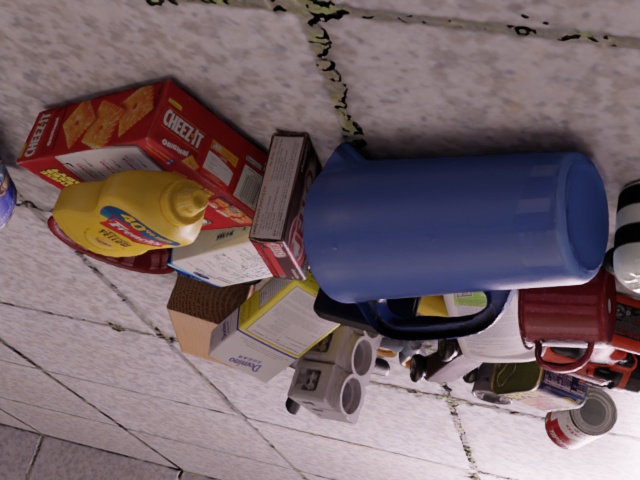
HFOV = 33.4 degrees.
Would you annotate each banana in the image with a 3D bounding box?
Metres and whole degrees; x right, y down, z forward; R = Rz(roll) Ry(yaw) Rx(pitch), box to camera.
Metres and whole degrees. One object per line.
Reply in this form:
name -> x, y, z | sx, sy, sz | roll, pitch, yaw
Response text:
banana -> 0.110, 0.067, 1.237 | 0.197, 0.037, 0.070 | 25, 155, -21

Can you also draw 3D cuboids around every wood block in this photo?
wood block -> -0.140, 0.095, 1.425 | 0.091, 0.090, 0.206 | 16, 159, 4

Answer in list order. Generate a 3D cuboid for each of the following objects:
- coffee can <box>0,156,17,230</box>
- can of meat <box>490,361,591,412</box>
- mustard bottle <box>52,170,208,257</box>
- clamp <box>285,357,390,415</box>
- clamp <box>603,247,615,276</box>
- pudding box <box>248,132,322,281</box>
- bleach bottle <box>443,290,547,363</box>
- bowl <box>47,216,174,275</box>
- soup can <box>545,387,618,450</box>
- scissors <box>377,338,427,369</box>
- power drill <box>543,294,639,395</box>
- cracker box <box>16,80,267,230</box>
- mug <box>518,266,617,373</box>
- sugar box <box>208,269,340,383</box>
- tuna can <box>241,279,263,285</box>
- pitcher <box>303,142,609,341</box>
coffee can -> -0.403, -0.071, 1.193 | 0.103, 0.102, 0.140 | 16, 159, 2
can of meat -> 0.283, 0.181, 1.364 | 0.083, 0.057, 0.102 | 23, 159, -22
mustard bottle -> -0.163, -0.026, 0.982 | 0.096, 0.058, 0.192 | 34, 154, -32
clamp -> -0.005, 0.173, 1.506 | 0.164, 0.036, 0.210 | -28, 140, 6
clamp -> 0.352, 0.051, 1.013 | 0.120, 0.039, 0.171 | 7, 161, 39
pudding box -> -0.028, -0.030, 0.994 | 0.039, 0.113, 0.090 | 4, 157, 14
bleach bottle -> 0.178, 0.049, 1.105 | 0.103, 0.068, 0.250 | -4, 150, 13
bowl -> -0.238, -0.016, 1.270 | 0.162, 0.055, 0.162 | 15, 159, 6
soup can -> 0.353, 0.242, 1.446 | 0.068, 0.068, 0.102 | 17, 158, -1
scissors -> 0.109, 0.137, 1.441 | 0.096, 0.016, 0.202 | 13, 158, 10
power drill -> 0.339, 0.124, 1.176 | 0.184, 0.057, 0.188 | 16, 159, 4
cracker box -> -0.167, -0.075, 1.051 | 0.214, 0.072, 0.164 | -3, 151, 44
mug -> 0.245, 0.076, 1.054 | 0.082, 0.117, 0.093 | 1, 150, 25
sugar box -> -0.046, 0.097, 1.268 | 0.093, 0.048, 0.177 | 30, 131, -26
tuna can -> -0.105, 0.022, 1.294 | 0.086, 0.033, 0.086 | 15, 159, 6
pitcher -> 0.119, -0.003, 0.922 | 0.243, 0.145, 0.149 | -3, 150, 36
